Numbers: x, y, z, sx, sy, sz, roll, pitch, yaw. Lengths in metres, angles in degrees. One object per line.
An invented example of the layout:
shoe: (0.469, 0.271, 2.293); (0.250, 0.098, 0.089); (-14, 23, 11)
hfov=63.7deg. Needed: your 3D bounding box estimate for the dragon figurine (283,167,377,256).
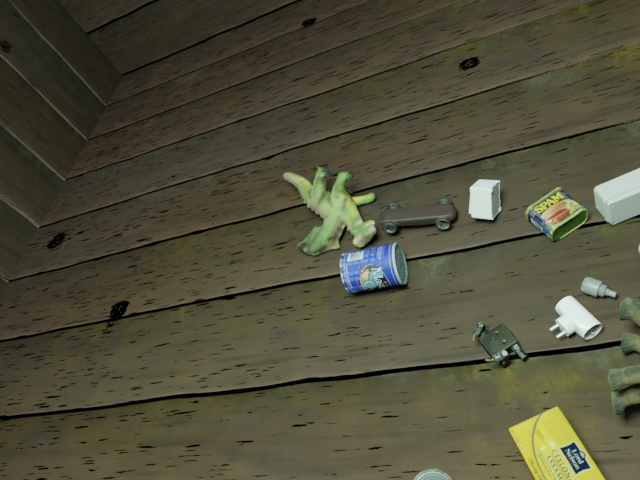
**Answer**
dragon figurine: (0.004, -0.074, 1.466); (0.411, 0.246, 0.120); (12, -23, 39)
